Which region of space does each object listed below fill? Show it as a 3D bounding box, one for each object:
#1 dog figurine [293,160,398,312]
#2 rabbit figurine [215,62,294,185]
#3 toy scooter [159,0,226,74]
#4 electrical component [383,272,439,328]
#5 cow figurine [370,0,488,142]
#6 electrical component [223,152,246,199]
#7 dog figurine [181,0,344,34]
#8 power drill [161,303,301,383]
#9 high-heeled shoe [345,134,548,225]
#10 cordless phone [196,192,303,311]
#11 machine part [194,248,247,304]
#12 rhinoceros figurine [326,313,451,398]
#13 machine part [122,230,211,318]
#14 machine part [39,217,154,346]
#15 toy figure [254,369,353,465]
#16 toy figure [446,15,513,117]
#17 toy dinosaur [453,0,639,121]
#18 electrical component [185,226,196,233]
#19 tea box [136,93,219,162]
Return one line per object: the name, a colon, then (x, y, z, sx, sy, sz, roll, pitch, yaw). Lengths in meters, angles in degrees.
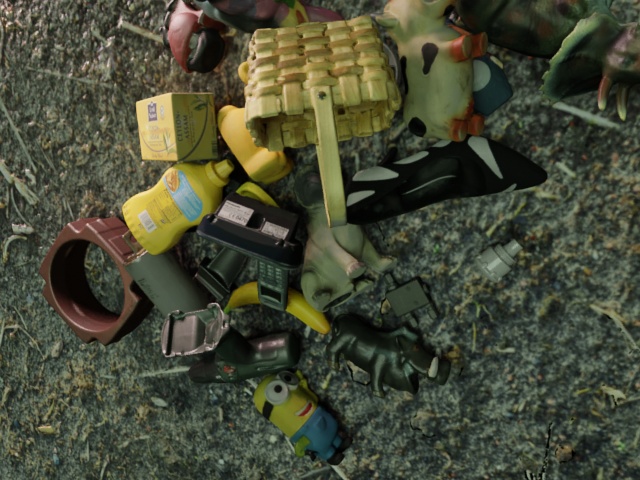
dog figurine: (0.002, -0.004, 0.814, 0.172, 0.121, 0.191, -42, 67, 27)
rabbit figurine: (-0.057, -0.183, 0.793, 0.173, 0.122, 0.162, -32, 79, 11)
toy scooter: (-0.192, -0.354, 0.813, 0.135, 0.075, 0.183, 32, 109, 12)
electrical component: (0.135, 0.084, 0.808, 0.063, 0.021, 0.094, -31, 88, 25)
cow figurine: (0.133, -0.221, 0.657, 0.127, 0.085, 0.194, 11, 118, 36)
electrical component: (-0.154, -0.090, 0.863, 0.045, 0.078, 0.102, 29, 119, -12)
dog figurine: (-0.076, -0.314, 0.699, 0.219, 0.191, 0.108, 32, 96, -4)
power drill: (-0.163, 0.181, 0.865, 0.232, 0.207, 0.086, -13, 53, 19)
high-heeled shoe: (0.151, -0.063, 0.701, 0.249, 0.145, 0.086, 12, 147, 32)
cordless phone: (-0.099, 0.031, 0.790, 0.147, 0.089, 0.184, 20, 143, 9)
machine part: (-0.158, 0.041, 0.909, 0.084, 0.039, 0.139, 48, 116, 11)
rhinoceros figurine: (0.103, 0.175, 0.820, 0.190, 0.073, 0.112, 21, 98, 18)
machine part: (-0.250, 0.084, 0.908, 0.079, 0.079, 0.243, -24, 111, 25)
machine part: (-0.400, 0.073, 0.988, 0.201, 0.087, 0.201, 45, 112, 7)
toy figure: (-0.034, 0.298, 0.894, 0.180, 0.082, 0.089, 44, 112, 5)
toy figure: (0.187, -0.233, 0.698, 0.064, 0.058, 0.154, -37, 84, -6)
toy dinosaur: (0.240, -0.291, 0.635, 0.405, 0.131, 0.192, 34, 112, 18)
electrical component: (-0.234, -0.064, 0.895, 0.048, 0.075, 0.119, 15, 111, 17)
tea box: (-0.223, -0.171, 0.826, 0.170, 0.068, 0.098, 11, 108, 56)
